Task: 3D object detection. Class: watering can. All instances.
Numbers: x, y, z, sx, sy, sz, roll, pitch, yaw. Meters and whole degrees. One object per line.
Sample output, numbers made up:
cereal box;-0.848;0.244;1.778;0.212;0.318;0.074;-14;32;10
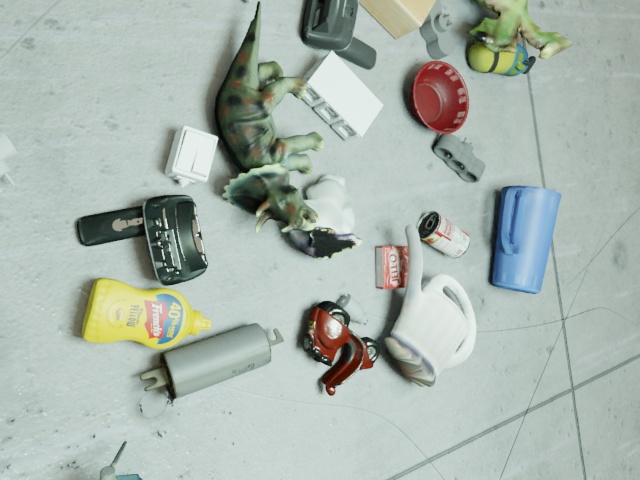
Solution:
watering can;0.210;0.153;1.050;0.227;0.104;0.342;-49;118;-22

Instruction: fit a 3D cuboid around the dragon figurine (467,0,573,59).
dragon figurine;0.385;-0.528;1.160;0.409;0.120;0.248;19;58;-11

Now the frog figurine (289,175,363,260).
frog figurine;0.003;-0.049;0.974;0.137;0.120;0.163;4;50;-21
